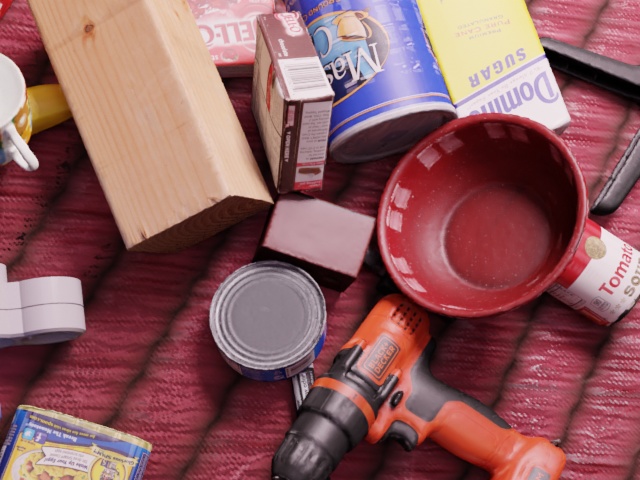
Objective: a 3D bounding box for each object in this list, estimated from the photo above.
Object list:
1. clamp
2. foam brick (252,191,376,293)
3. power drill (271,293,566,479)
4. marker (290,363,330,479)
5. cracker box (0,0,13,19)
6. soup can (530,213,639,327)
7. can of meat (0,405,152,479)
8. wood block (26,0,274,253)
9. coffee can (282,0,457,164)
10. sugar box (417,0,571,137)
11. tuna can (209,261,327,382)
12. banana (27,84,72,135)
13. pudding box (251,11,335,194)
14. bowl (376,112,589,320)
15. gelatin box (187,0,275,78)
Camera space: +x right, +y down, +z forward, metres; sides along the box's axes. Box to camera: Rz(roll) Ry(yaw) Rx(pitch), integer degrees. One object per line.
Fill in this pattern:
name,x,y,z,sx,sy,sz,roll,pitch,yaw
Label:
clamp,0.287,-0.128,0.929,0.209,0.036,0.164,-22,80,-17
foam brick,-0.005,0.001,0.815,0.078,0.053,0.051,19,71,-7
power drill,0.075,0.153,0.776,0.187,0.057,0.184,40,58,-2
marker,-0.007,0.141,0.794,0.020,0.020,0.121,-6,76,-15
cracker box,-0.335,-0.171,0.775,0.164,0.072,0.213,28,70,-5
soup can,0.204,0.016,0.853,0.102,0.069,0.068,33,70,-4
can of meat,-0.174,0.167,0.727,0.102,0.057,0.084,20,69,-8
wood block,-0.124,-0.102,0.780,0.091,0.090,0.206,-26,81,14
coffee can,0.037,-0.144,0.839,0.102,0.103,0.140,-14,78,-17
sugar box,0.134,-0.159,0.893,0.093,0.048,0.176,-18,77,-9
tuna can,-0.037,0.061,0.788,0.086,0.034,0.086,-1,64,2
banana,-0.255,-0.059,0.778,0.069,0.037,0.197,36,65,6
pudding box,-0.023,-0.104,0.798,0.039,0.090,0.113,-5,44,-12
bowl,0.126,-0.012,0.801,0.162,0.055,0.162,-10,67,24
gelatin box,-0.078,-0.169,0.857,0.089,0.030,0.073,-4,76,-14
